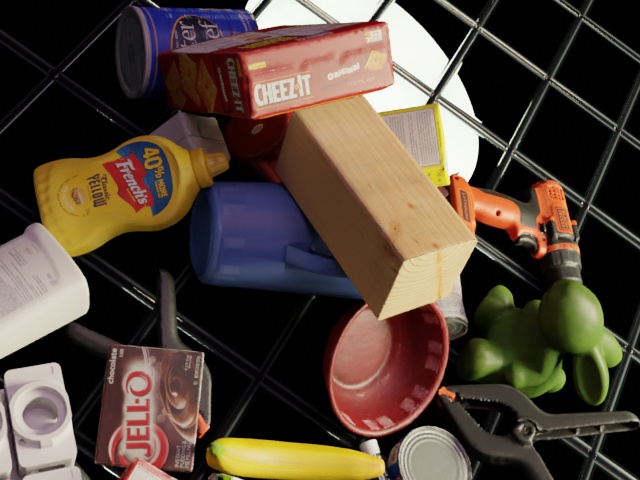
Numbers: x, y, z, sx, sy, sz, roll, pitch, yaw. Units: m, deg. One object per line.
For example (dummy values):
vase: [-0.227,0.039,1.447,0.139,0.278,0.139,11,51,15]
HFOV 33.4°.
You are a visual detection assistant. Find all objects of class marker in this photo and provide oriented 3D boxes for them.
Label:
marker: [0.069,0.263,1.087,0.020,0.020,0.121,-8,65,-30]

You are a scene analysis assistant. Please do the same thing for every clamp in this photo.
clamp: [0.216,0.218,1.125,0.210,0.036,0.164,19,55,15]
clamp: [-0.154,0.113,1.052,0.120,0.039,0.171,-41,87,-18]

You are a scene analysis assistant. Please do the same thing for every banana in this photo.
banana: [-0.034,0.216,1.037,0.197,0.070,0.037,11,84,-30]

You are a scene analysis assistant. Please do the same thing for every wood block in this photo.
wood block: [0.050,-0.037,1.046,0.090,0.091,0.206,-16,55,-30]

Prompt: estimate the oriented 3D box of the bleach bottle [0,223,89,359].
bleach bottle: [-0.341,0.079,0.970,0.250,0.068,0.103,-29,59,-31]

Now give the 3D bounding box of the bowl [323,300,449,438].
bowl: [0.058,0.121,1.115,0.161,0.055,0.162,-12,110,-34]

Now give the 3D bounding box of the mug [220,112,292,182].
mug: [-0.064,-0.105,1.188,0.117,0.081,0.093,12,66,31]

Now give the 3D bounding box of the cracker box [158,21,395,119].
cracker box: [-0.049,-0.174,1.090,0.164,0.214,0.072,-18,107,-25]

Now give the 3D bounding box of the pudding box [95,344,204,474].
pudding box: [-0.159,0.157,0.997,0.090,0.039,0.113,6,76,-8]

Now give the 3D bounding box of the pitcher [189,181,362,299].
pitcher: [-0.007,0.001,1.133,0.242,0.149,0.145,3,63,-21]

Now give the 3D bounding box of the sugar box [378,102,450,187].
sugar box: [0.056,-0.098,1.228,0.176,0.048,0.093,-9,60,11]

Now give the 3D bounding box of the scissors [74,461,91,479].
scissors: [-0.175,0.250,0.979,0.096,0.016,0.202,-15,69,-34]

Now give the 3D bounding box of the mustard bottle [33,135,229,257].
mustard bottle: [-0.185,-0.053,1.073,0.191,0.058,0.096,-16,76,1]

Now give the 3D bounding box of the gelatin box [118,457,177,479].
gelatin box: [-0.142,0.237,0.945,0.089,0.073,0.030,32,49,-5]

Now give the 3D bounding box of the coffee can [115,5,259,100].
coffee can: [-0.150,-0.212,1.212,0.140,0.103,0.103,-5,64,-29]

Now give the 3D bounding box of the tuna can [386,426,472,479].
tuna can: [0.113,0.240,1.113,0.086,0.034,0.086,12,57,-19]

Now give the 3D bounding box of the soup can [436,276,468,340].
soup can: [0.129,0.058,1.209,0.068,0.069,0.102,7,60,-22]

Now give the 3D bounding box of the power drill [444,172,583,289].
power drill: [0.233,-0.002,1.304,0.187,0.057,0.184,11,54,-23]

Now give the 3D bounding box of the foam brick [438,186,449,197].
foam brick: [0.103,-0.060,1.276,0.078,0.051,0.052,46,52,5]
